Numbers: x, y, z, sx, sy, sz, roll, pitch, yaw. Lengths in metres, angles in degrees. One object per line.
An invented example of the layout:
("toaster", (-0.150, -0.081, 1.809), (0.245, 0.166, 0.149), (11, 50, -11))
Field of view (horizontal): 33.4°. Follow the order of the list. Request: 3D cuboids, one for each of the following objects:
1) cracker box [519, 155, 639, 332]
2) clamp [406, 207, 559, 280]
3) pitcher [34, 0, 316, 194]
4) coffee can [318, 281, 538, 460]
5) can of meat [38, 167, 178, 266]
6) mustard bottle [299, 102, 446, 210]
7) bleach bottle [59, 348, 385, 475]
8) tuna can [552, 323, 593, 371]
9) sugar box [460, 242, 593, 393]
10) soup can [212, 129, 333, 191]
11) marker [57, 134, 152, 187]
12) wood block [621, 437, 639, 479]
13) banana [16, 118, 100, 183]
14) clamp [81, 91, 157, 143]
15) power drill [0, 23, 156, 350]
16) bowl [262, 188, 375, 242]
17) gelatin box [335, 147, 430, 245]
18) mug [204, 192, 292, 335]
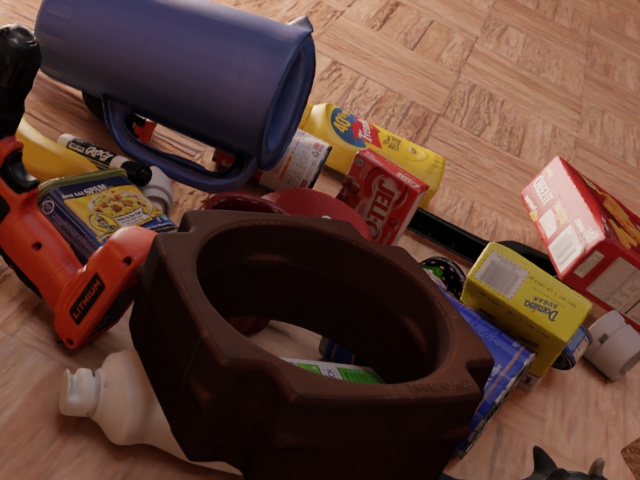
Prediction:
("cracker box", (0.329, 0.021, 1.146), (0.213, 0.072, 0.164), (30, 26, -24))
("clamp", (0.184, 0.023, 1.102), (0.209, 0.036, 0.165), (6, 34, -38))
("pitcher", (-0.135, -0.154, 0.968), (0.243, 0.145, 0.149), (20, 30, 9))
("coffee can", (0.085, 0.090, 0.843), (0.140, 0.103, 0.102), (36, 30, 15))
("can of meat", (-0.168, -0.006, 0.837), (0.084, 0.057, 0.101), (41, 32, 21))
("mustard bottle", (0.040, -0.101, 1.163), (0.191, 0.058, 0.096), (26, 30, -2))
("bleach bottle", (-0.049, 0.122, 0.724), (0.250, 0.068, 0.102), (10, 32, -24))
("tuna can", (0.205, 0.082, 0.981), (0.086, 0.033, 0.086), (37, -13, 10))
("sugar box", (0.161, 0.070, 0.891), (0.093, 0.176, 0.048), (35, 72, 14))
("soup can", (-0.047, -0.086, 1.055), (0.102, 0.069, 0.068), (26, 29, -2))
("marker", (-0.185, -0.069, 0.919), (0.121, 0.020, 0.020), (22, 20, 39))
("wood block", (0.315, 0.199, 0.784), (0.205, 0.091, 0.090), (41, 15, -43))
("banana", (-0.254, -0.099, 0.912), (0.198, 0.069, 0.037), (53, -2, 34))
("clamp", (-0.204, -0.157, 1.072), (0.120, 0.039, 0.172), (-17, 54, -45))
("power drill", (-0.194, -0.031, 0.743), (0.188, 0.185, 0.057), (43, 33, 8))
("bowl", (-0.006, 0.001, 0.962), (0.162, 0.055, 0.162), (20, 30, -13))
("gelatin box", (0.053, -0.034, 1.031), (0.073, 0.089, 0.030), (35, 30, 13))
("mug", (-0.052, 0.026, 0.855), (0.117, 0.082, 0.093), (23, 29, -8))
